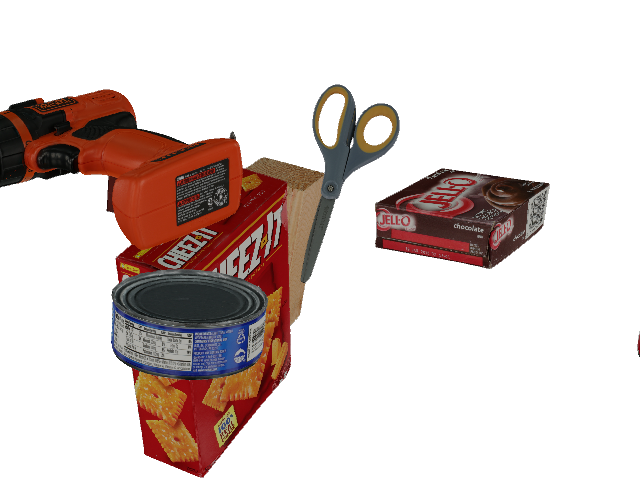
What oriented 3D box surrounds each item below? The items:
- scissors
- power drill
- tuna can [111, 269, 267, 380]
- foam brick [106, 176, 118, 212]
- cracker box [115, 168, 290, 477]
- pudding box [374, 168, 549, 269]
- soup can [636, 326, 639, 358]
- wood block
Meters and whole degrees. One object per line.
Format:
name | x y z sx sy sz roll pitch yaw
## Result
scissors | 0.030 -0.057 1.052 0.096 0.202 0.016 0 -12 4
power drill | -0.162 -0.052 0.734 0.188 0.057 0.184 22 34 35
tuna can | -0.073 0.046 0.592 0.086 0.034 0.086 5 17 -2
foam brick | -0.175 -0.057 1.100 0.078 0.051 0.053 11 31 3
cracker box | -0.089 0.068 0.914 0.072 0.214 0.164 17 38 22
pudding box | 0.103 -0.018 0.771 0.090 0.039 0.113 12 20 29
soup can | 0.194 0.017 0.510 0.068 0.102 0.068 2 28 -1
wood block | -0.065 0.009 1.382 0.090 0.206 0.090 16 22 13
